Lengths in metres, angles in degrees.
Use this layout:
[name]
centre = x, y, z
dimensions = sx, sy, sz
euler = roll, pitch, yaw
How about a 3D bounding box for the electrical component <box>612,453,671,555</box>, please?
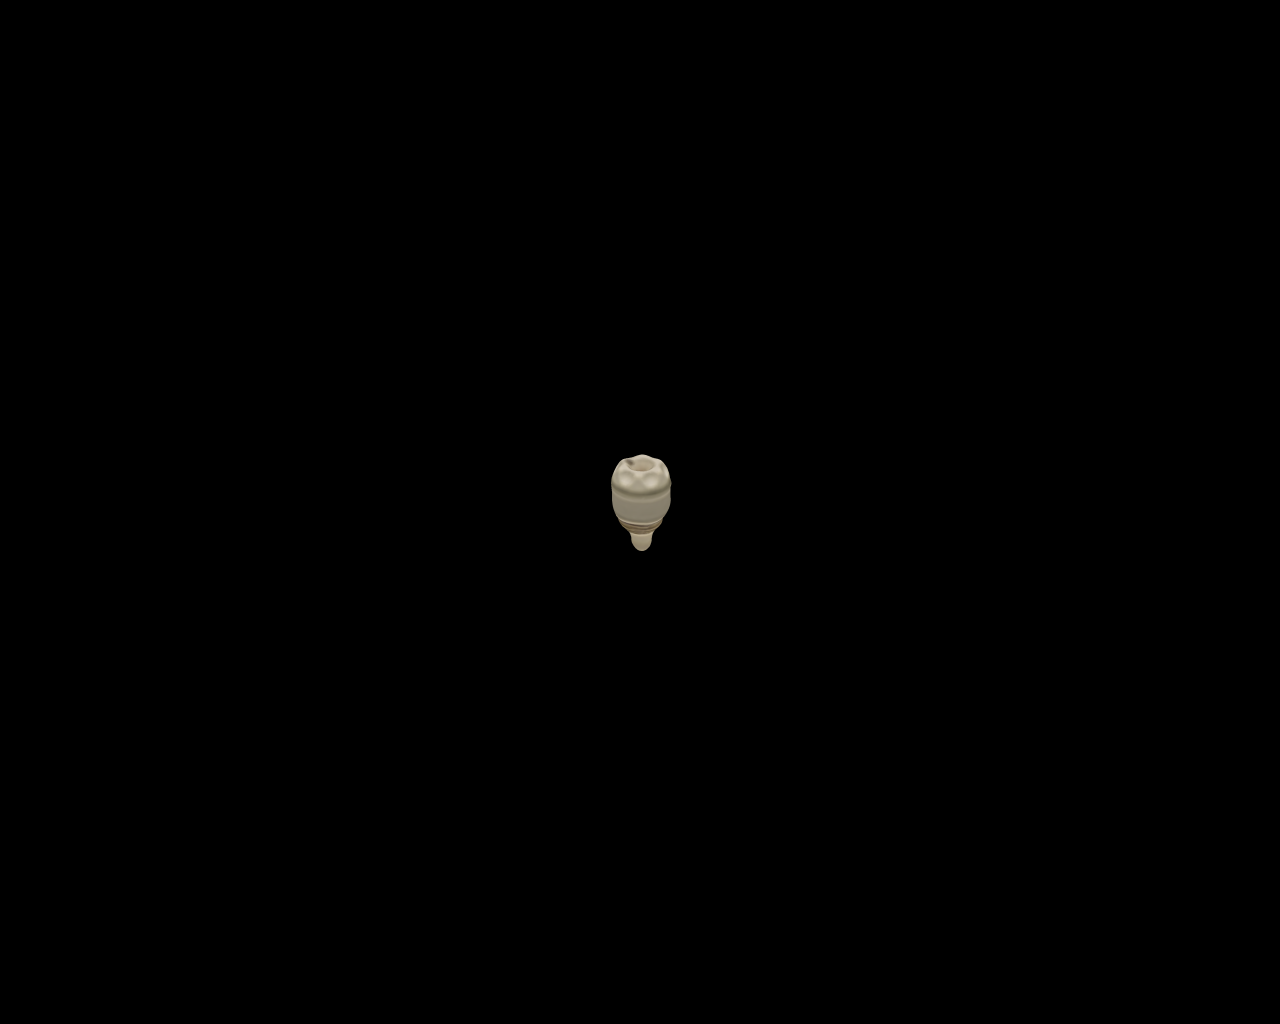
[electrical component]
centre = 0.001, -0.003, 0.650
dimensions = 0.035, 0.061, 0.035
euler = 0, 31, 0
